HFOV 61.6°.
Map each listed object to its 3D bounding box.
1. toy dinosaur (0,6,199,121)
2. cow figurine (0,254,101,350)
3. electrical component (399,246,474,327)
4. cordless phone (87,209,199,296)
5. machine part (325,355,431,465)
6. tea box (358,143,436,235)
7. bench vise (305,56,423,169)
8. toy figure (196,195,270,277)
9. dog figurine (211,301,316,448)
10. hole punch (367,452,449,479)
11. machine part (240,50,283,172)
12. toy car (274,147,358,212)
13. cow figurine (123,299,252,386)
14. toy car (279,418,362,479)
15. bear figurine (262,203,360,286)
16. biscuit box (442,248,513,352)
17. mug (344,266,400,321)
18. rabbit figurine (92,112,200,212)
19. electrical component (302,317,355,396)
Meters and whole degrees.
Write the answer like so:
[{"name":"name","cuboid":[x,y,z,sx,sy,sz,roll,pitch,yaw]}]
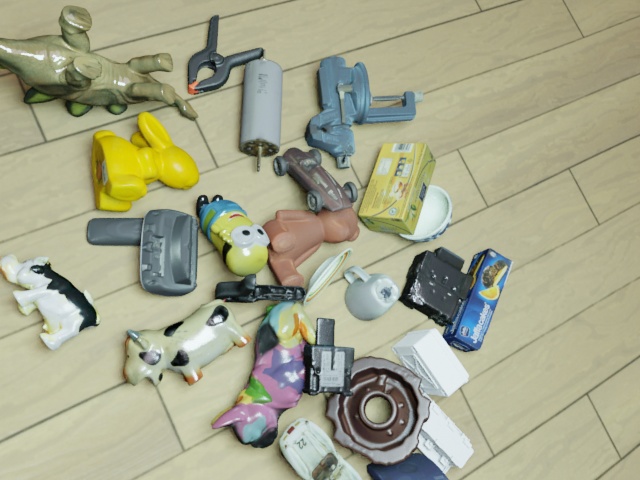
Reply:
[{"name":"toy dinosaur","cuboid":[-0.402,-0.268,0.848,0.471,0.199,0.105,15,68,-46]},{"name":"cow figurine","cuboid":[-0.422,0.081,0.840,0.098,0.068,0.167,-33,90,-27]},{"name":"electrical component","cuboid":[0.227,0.083,1.039,0.115,0.058,0.134,29,70,-9]},{"name":"cordless phone","cuboid":[-0.299,0.020,0.898,0.184,0.088,0.146,0,76,-5]},{"name":"machine part","cuboid":[0.100,0.289,0.916,0.179,0.056,0.179,-4,64,8]},{"name":"tea box","cuboid":[0.151,-0.100,1.035,0.068,0.098,0.169,44,61,-50]},{"name":"bench vise","cuboid":[0.090,-0.251,1.053,0.241,0.129,0.223,-6,76,-11]},{"name":"toy figure","cuboid":[-0.148,-0.011,0.907,0.082,0.089,0.180,-26,43,-26]},{"name":"dog figurine","cuboid":[-0.092,0.224,0.882,0.219,0.108,0.191,-29,86,-19]},{"name":"hole punch","cuboid":[0.149,0.411,0.903,0.142,0.115,0.092,-3,69,-18]},{"name":"machine part","cuboid":[-0.110,-0.248,1.013,0.079,0.079,0.243,6,75,-15]},{"name":"toy car","cuboid":[-0.009,-0.114,0.969,0.089,0.053,0.202,-12,38,-26]},{"name":"cow figurine","cuboid":[-0.226,0.167,0.868,0.195,0.085,0.127,-33,93,-19]},{"name":"toy car","cuboid":[0.007,0.372,0.874,0.073,0.056,0.201,-43,112,-22]},{"name":"bear figurine","cuboid":[-0.004,-0.005,0.961,0.196,0.132,0.120,-15,119,-16]},{"name":"biscuit box","cuboid":[0.308,0.117,1.051,0.059,0.063,0.202,30,69,-6]},{"name":"mug","cuboid":[0.094,0.089,0.971,0.081,0.107,0.109,-34,89,-23]},{"name":"rabbit figurine","cuboid":[-0.297,-0.128,0.925,0.173,0.122,0.162,-3,67,-31]},{"name":"electrical component","cuboid":[0.014,0.182,0.839,0.075,0.048,0.119,10,78,-17]}]
